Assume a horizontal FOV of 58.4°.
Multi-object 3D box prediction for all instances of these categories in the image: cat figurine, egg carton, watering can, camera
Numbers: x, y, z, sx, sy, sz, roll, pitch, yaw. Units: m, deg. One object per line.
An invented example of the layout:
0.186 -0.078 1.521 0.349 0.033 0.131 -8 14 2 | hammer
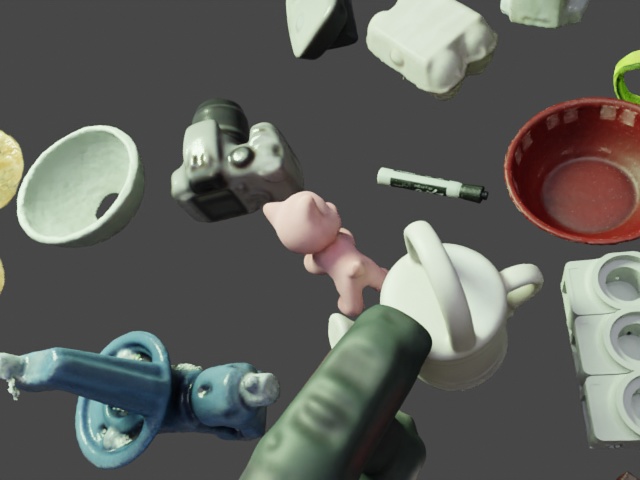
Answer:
0.005 0.002 0.570 0.067 0.118 0.127 -42 59 -6 | cat figurine
0.128 -0.236 0.680 0.107 0.069 0.150 -42 59 -6 | egg carton
0.094 0.058 0.468 0.173 0.194 0.100 -40 59 -5 | watering can
-0.104 -0.108 0.671 0.143 0.101 0.136 -14 60 11 | camera

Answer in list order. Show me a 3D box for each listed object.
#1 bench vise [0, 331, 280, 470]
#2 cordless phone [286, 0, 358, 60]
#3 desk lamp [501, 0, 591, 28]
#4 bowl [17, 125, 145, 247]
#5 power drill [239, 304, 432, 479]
-0.150 0.120 0.499 0.207 0.220 0.121 -24 59 5 | bench vise
-0.020 -0.335 0.711 0.094 0.185 0.147 -17 60 9 | cordless phone
0.239 -0.331 0.609 0.117 0.214 0.203 24 73 27 | desk lamp
-0.283 -0.055 0.717 0.167 0.075 0.167 -7 62 14 | bowl
0.016 0.169 0.428 0.075 0.209 0.230 23 73 27 | power drill
